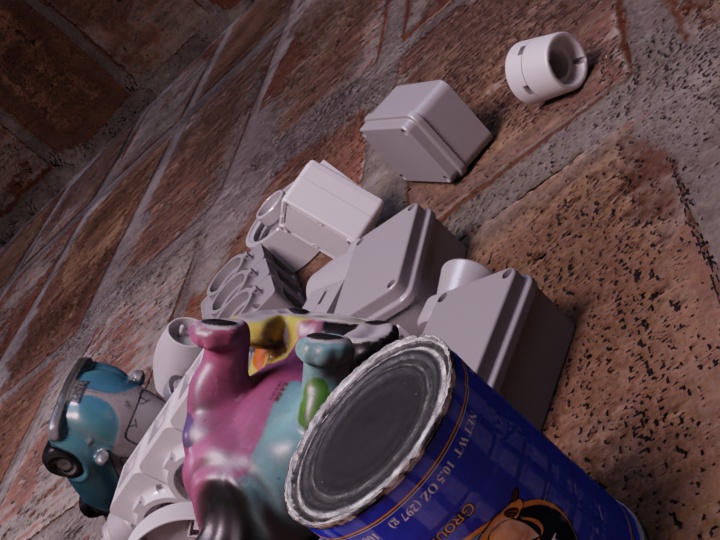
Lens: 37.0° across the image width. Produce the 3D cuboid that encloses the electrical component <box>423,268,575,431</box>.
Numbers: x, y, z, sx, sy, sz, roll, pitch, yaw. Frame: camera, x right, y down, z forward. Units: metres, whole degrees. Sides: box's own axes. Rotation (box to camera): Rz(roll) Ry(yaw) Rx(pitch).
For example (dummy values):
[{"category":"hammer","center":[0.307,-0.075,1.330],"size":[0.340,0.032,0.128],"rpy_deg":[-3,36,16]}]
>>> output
[{"category":"electrical component","center":[0.074,0.062,0.659],"size":[0.078,0.057,0.113],"rpy_deg":[-23,31,48]}]

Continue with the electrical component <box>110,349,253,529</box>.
[{"category":"electrical component","center":[-0.110,0.136,0.798],"size":[0.150,0.089,0.061],"rpy_deg":[-54,16,26]}]

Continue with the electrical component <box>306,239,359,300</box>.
[{"category":"electrical component","center":[0.000,0.000,0.934],"size":[0.077,0.043,0.079],"rpy_deg":[-21,33,50]}]

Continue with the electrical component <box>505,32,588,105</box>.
[{"category":"electrical component","center":[0.160,-0.172,0.914],"size":[0.047,0.055,0.055],"rpy_deg":[-6,45,55]}]

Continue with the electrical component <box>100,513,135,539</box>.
[{"category":"electrical component","center":[-0.201,0.224,0.929],"size":[0.062,0.043,0.043],"rpy_deg":[-41,22,21]}]

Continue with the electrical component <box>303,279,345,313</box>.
[{"category":"electrical component","center":[-0.028,0.059,0.874],"size":[0.056,0.050,0.089],"rpy_deg":[-21,33,50]}]

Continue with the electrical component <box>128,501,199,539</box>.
[{"category":"electrical component","center":[-0.114,0.208,0.718],"size":[0.099,0.099,0.064],"rpy_deg":[-47,14,2]}]

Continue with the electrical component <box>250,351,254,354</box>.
[{"category":"electrical component","center":[-0.114,0.121,0.933],"size":[0.099,0.048,0.099],"rpy_deg":[-47,24,8]}]

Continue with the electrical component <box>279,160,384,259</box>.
[{"category":"electrical component","center":[-0.020,-0.051,1.004],"size":[0.061,0.096,0.061],"rpy_deg":[-57,-7,-23]}]

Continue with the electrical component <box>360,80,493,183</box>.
[{"category":"electrical component","center":[0.059,-0.126,0.995],"size":[0.057,0.078,0.113],"rpy_deg":[-49,20,-11]}]

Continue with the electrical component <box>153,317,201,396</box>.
[{"category":"electrical component","center":[-0.165,0.085,1.089],"size":[0.079,0.043,0.077],"rpy_deg":[-20,-39,-41]}]

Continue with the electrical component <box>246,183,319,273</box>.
[{"category":"electrical component","center":[-0.076,-0.051,1.148],"size":[0.108,0.060,0.108],"rpy_deg":[-40,22,20]}]

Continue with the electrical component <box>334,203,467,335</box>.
[{"category":"electrical component","center":[0.031,0.011,0.834],"size":[0.078,0.057,0.113],"rpy_deg":[-33,25,34]}]

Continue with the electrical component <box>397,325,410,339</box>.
[{"category":"electrical component","center":[0.012,0.080,0.769],"size":[0.081,0.042,0.064],"rpy_deg":[-50,20,-6]}]

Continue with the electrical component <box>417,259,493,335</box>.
[{"category":"electrical component","center":[0.069,0.027,0.750],"size":[0.045,0.045,0.055],"rpy_deg":[-21,34,50]}]

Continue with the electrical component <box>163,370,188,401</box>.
[{"category":"electrical component","center":[-0.156,0.111,1.035],"size":[0.055,0.048,0.066],"rpy_deg":[-41,5,18]}]

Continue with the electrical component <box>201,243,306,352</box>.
[{"category":"electrical component","center":[-0.105,0.040,1.042],"size":[0.089,0.062,0.150],"rpy_deg":[-45,21,6]}]
